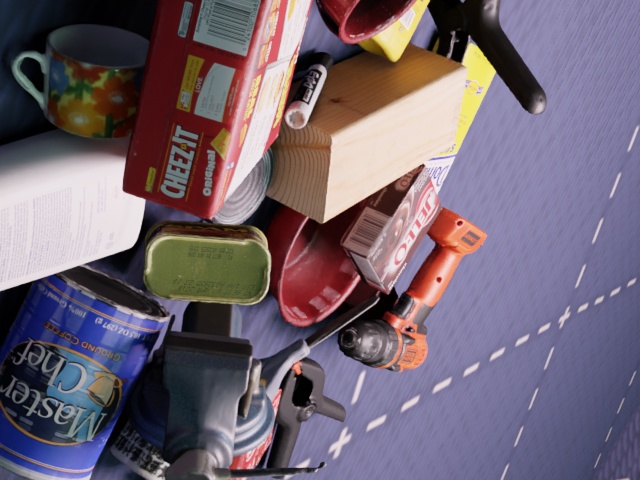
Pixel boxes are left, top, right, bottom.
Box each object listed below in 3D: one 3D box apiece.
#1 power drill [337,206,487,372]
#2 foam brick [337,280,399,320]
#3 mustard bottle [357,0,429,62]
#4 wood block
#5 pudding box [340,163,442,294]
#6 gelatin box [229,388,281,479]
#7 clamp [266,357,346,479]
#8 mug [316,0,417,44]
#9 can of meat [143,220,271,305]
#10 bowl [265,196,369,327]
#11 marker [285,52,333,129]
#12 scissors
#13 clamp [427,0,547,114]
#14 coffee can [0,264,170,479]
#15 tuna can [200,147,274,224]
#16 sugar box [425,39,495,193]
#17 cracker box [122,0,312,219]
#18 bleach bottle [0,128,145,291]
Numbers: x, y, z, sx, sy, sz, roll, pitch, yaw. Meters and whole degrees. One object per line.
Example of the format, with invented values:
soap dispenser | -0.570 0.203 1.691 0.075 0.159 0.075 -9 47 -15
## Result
power drill | 0.098 0.053 1.144 0.188 0.057 0.184 -61 155 4
foam brick | 0.051 0.066 1.194 0.051 0.053 0.078 -52 149 -16
mustard bottle | 0.086 -0.262 0.957 0.191 0.058 0.096 -61 150 0
wood block | 0.038 -0.107 0.984 0.205 0.091 0.090 -31 139 -42
pudding box | 0.073 -0.015 1.056 0.113 0.039 0.090 -55 150 -13
gelatin box | -0.073 0.203 1.115 0.089 0.030 0.073 -49 154 -59
clamp | -0.016 0.183 1.203 0.120 0.039 0.171 -38 143 -37
mug | 0.026 -0.214 0.868 0.093 0.081 0.117 -29 164 -28
can of meat | -0.090 0.018 0.847 0.084 0.102 0.057 -137 -129 -81
bowl | -0.007 0.001 1.043 0.161 0.055 0.162 -38 144 -36
marker | -0.008 -0.131 0.914 0.121 0.020 0.020 -70 169 -55
scissors | -0.025 0.119 1.028 0.202 0.096 0.016 -26 115 3
clamp | 0.148 -0.207 1.016 0.036 0.165 0.210 -12 103 -34
coffee can | -0.188 0.096 0.791 0.102 0.103 0.140 22 96 -61
tuna can | -0.078 -0.053 0.905 0.086 0.034 0.086 -38 144 -36
sugar box | 0.126 -0.128 1.152 0.093 0.048 0.176 7 108 -59
cracker box | -0.061 -0.129 0.746 0.213 0.072 0.164 -67 174 -67
bleach bottle | -0.226 -0.011 0.682 0.250 0.068 0.103 -21 132 -46
